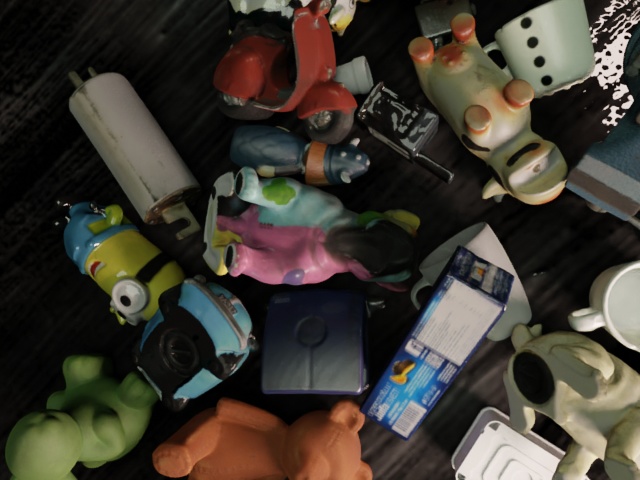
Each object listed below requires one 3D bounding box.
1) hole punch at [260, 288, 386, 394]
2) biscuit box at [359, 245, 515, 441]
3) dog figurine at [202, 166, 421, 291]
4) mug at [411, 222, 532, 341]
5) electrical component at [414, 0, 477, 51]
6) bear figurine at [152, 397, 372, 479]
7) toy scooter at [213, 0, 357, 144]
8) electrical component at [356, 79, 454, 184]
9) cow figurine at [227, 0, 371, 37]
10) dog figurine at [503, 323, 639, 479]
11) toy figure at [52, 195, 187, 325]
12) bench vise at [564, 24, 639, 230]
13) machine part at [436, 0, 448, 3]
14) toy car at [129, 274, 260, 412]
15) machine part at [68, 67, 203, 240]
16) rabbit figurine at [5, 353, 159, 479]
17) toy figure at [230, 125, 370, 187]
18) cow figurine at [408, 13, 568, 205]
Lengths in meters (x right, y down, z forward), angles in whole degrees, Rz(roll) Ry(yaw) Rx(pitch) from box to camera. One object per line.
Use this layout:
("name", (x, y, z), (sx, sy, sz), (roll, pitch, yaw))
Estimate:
("hole punch", (-0.003, 0.110, 0.573), (0.142, 0.092, 0.115), (-4, 84, 14))
("biscuit box", (0.108, 0.105, 0.519), (0.059, 0.063, 0.202), (30, 124, 10))
("dog figurine", (-0.001, -0.002, 0.574), (0.219, 0.192, 0.108), (10, 87, -23))
("mug", (0.156, 0.054, 0.549), (0.109, 0.081, 0.107), (-39, 90, 6))
("electrical component", (0.139, -0.243, 0.589), (0.063, 0.021, 0.094), (-15, 85, 9))
("bear figurine", (-0.050, 0.234, 0.560), (0.196, 0.132, 0.120), (0, 106, 16))
("toy scooter", (-0.038, -0.185, 0.562), (0.184, 0.075, 0.135), (22, 122, 29))
("electrical component", (0.099, -0.111, 0.566), (0.119, 0.075, 0.047), (35, 95, 14))
("cow figurine", (-0.022, -0.259, 0.597), (0.168, 0.068, 0.098), (9, 95, 14))
("dog figurine", (0.288, 0.142, 0.508), (0.190, 0.121, 0.172), (-10, 73, -26))
("toy figure", (-0.231, 0.017, 0.621), (0.089, 0.082, 0.180), (-38, 72, -23))
("bench vise", (0.327, -0.128, 0.484), (0.129, 0.223, 0.240), (31, 59, 32))
("machine part", (0.111, -0.334, 0.555), (0.179, 0.056, 0.179), (1, 73, -4))
("toy car", (-0.126, 0.107, 0.585), (0.109, 0.103, 0.161), (48, 121, 11))
("machine part", (-0.213, -0.106, 0.624), (0.079, 0.079, 0.243), (-38, 82, 7))
("rabbit figurine", (-0.275, 0.209, 0.577), (0.121, 0.170, 0.159), (27, 92, 11))
("toy figure", (-0.021, -0.093, 0.597), (0.155, 0.058, 0.064), (13, 91, 8))
("cow figurine", (0.171, -0.116, 0.541), (0.085, 0.127, 0.195), (-34, 68, 7))
